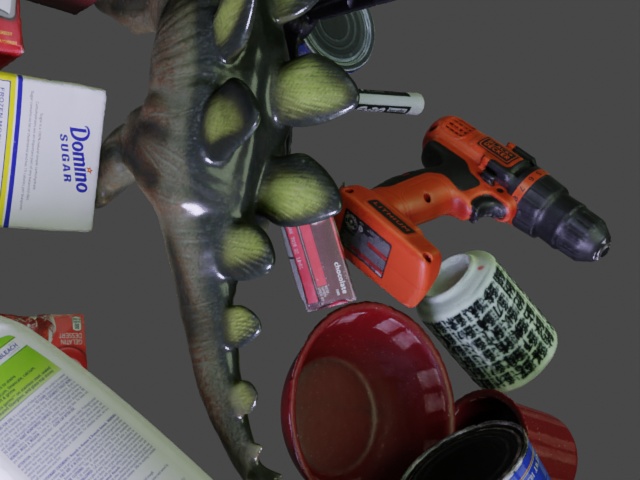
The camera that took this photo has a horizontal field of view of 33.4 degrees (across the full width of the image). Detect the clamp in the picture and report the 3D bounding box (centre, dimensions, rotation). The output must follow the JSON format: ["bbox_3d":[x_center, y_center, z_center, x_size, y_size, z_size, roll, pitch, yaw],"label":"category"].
[{"bbox_3d":[-0.016,-0.162,0.750,0.036,0.165,0.210,20,33,-36],"label":"clamp"}]

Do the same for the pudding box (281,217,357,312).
[{"bbox_3d":[-0.005,0.001,0.760,0.039,0.113,0.090,-15,91,-3],"label":"pudding box"}]

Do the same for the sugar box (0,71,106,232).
[{"bbox_3d":[-0.209,-0.055,0.615,0.175,0.048,0.093,4,93,-51],"label":"sugar box"}]

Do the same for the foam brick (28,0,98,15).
[{"bbox_3d":[-0.171,-0.198,0.703,0.051,0.053,0.078,9,76,-38],"label":"foam brick"}]

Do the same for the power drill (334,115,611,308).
[{"bbox_3d":[0.114,-0.017,0.841,0.187,0.057,0.185,-26,52,-38],"label":"power drill"}]

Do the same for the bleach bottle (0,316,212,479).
[{"bbox_3d":[-0.155,0.095,0.568,0.251,0.068,0.102,45,43,1],"label":"bleach bottle"}]

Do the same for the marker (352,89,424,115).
[{"bbox_3d":[0.038,-0.115,0.879,0.120,0.020,0.020,-2,81,-40],"label":"marker"}]

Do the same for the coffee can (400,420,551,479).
[{"bbox_3d":[0.131,0.214,0.750,0.102,0.103,0.140,-41,106,-38],"label":"coffee can"}]

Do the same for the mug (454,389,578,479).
[{"bbox_3d":[0.157,0.183,0.857,0.081,0.093,0.117,21,35,-40],"label":"mug"}]

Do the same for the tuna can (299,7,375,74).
[{"bbox_3d":[0.003,-0.170,0.853,0.085,0.034,0.086,10,73,-38],"label":"tuna can"}]

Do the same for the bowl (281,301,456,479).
[{"bbox_3d":[0.025,0.129,0.788,0.161,0.055,0.162,10,74,-38],"label":"bowl"}]

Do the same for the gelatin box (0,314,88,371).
[{"bbox_3d":[-0.180,0.081,0.636,0.089,0.030,0.073,6,74,-50],"label":"gelatin box"}]

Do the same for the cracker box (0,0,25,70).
[{"bbox_3d":[-0.266,-0.208,0.614,0.163,0.072,0.214,0,79,-41],"label":"cracker box"}]
